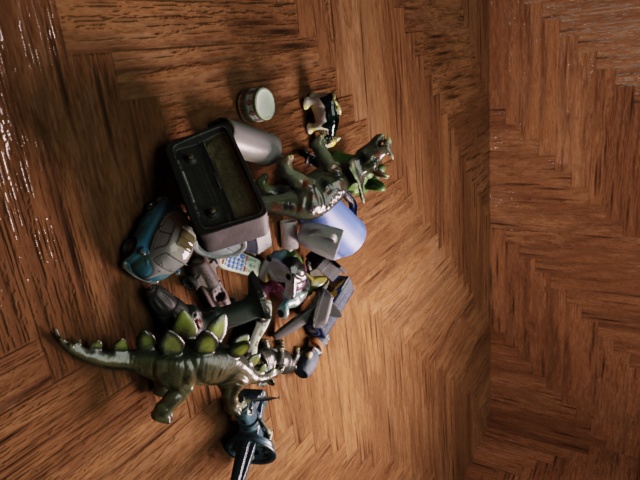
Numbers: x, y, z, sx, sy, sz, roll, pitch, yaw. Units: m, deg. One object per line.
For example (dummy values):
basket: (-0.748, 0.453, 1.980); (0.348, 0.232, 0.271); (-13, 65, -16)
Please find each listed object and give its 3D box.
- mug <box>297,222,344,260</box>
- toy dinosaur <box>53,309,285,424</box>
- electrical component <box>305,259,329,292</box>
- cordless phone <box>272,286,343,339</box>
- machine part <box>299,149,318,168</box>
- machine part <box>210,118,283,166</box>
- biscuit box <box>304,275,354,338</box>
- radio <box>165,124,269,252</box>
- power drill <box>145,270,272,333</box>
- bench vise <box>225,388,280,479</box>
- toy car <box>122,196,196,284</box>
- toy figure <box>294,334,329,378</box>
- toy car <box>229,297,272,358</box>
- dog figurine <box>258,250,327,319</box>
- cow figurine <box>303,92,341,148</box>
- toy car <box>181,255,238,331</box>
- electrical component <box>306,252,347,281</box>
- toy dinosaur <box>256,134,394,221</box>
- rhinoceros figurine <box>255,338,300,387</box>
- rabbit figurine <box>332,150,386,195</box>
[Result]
mug: (-0.003, -0.004, 1.322); (0.109, 0.107, 0.080); (92, 15, -82)
toy dinosaur: (-0.255, 0.230, 1.003); (0.471, 0.105, 0.198); (9, 110, -37)
electrical component: (-0.009, 0.098, 1.487); (0.078, 0.045, 0.102); (-12, 105, -58)
cordless phone: (-0.041, 0.203, 1.402); (0.088, 0.184, 0.146); (58, -5, -2)
machine part: (0.007, -0.189, 1.393); (0.039, 0.139, 0.084); (-53, 151, 9)
machine part: (-0.160, -0.210, 1.166); (0.243, 0.079, 0.079); (4, 92, -57)
biscuit box: (0.026, 0.187, 1.544); (0.203, 0.059, 0.062); (-54, 138, -40)
radio: (-0.191, -0.096, 0.983); (0.131, 0.230, 0.073); (-21, 151, -12)
power drill: (-0.209, 0.140, 1.066); (0.207, 0.086, 0.231); (-28, 129, -15)
bench vise: (-0.164, 0.465, 1.210); (0.241, 0.129, 0.223); (-77, 172, -46)
toy car: (-0.279, 0.004, 0.986); (0.109, 0.103, 0.161); (47, 58, -52)
toy figure: (-0.021, 0.311, 1.492); (0.058, 0.064, 0.154); (42, 45, -9)
toy car: (-0.167, 0.221, 1.226); (0.056, 0.074, 0.201); (42, 60, -48)
dog figurine: (-0.060, 0.091, 1.339); (0.219, 0.109, 0.191); (-28, 138, -58)
cow figurine: (0.018, -0.304, 1.417); (0.068, 0.098, 0.167); (-47, 133, -53)
toy car: (-0.223, 0.118, 1.143); (0.089, 0.053, 0.201); (-55, 137, -42)
electrical component: (0.021, 0.068, 1.394); (0.048, 0.119, 0.074); (-48, 128, -1)
toy dinosaur: (-0.012, -0.120, 1.253); (0.405, 0.131, 0.192); (-36, 90, -17)
rhinoceros figurine: (-0.125, 0.302, 1.319); (0.190, 0.073, 0.112); (7, 100, -60)
rabbit figurine: (0.112, -0.185, 1.562); (0.170, 0.159, 0.121); (37, 53, -71)
